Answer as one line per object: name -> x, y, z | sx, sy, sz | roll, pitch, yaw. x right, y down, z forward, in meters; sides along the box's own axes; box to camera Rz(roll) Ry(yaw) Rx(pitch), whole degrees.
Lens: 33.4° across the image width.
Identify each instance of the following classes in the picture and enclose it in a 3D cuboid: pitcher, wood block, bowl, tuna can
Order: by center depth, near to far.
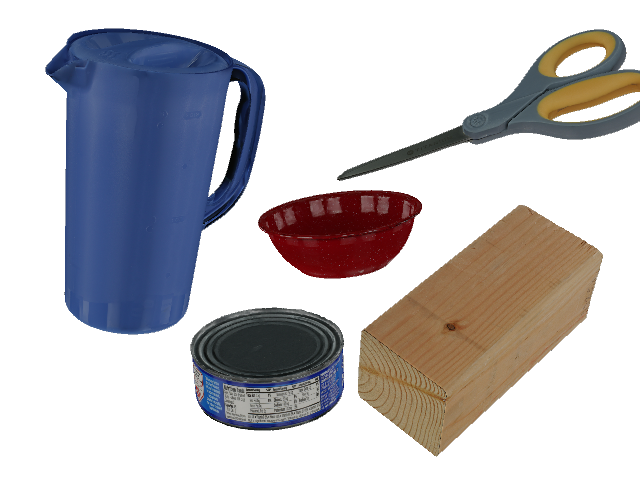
tuna can -> -0.029, 0.071, 0.600 | 0.086, 0.034, 0.086 | -2, 22, 1
wood block -> 0.135, 0.070, 0.898 | 0.205, 0.090, 0.091 | -35, 55, -30
pitcher -> -0.143, -0.049, 0.901 | 0.149, 0.243, 0.145 | 14, 23, 9
bowl -> 0.022, -0.003, 1.048 | 0.162, 0.055, 0.162 | -7, 16, 2

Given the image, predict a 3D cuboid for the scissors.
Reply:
scissors -> 0.110, -0.086, 0.676 | 0.202, 0.096, 0.016 | -7, -43, 25
